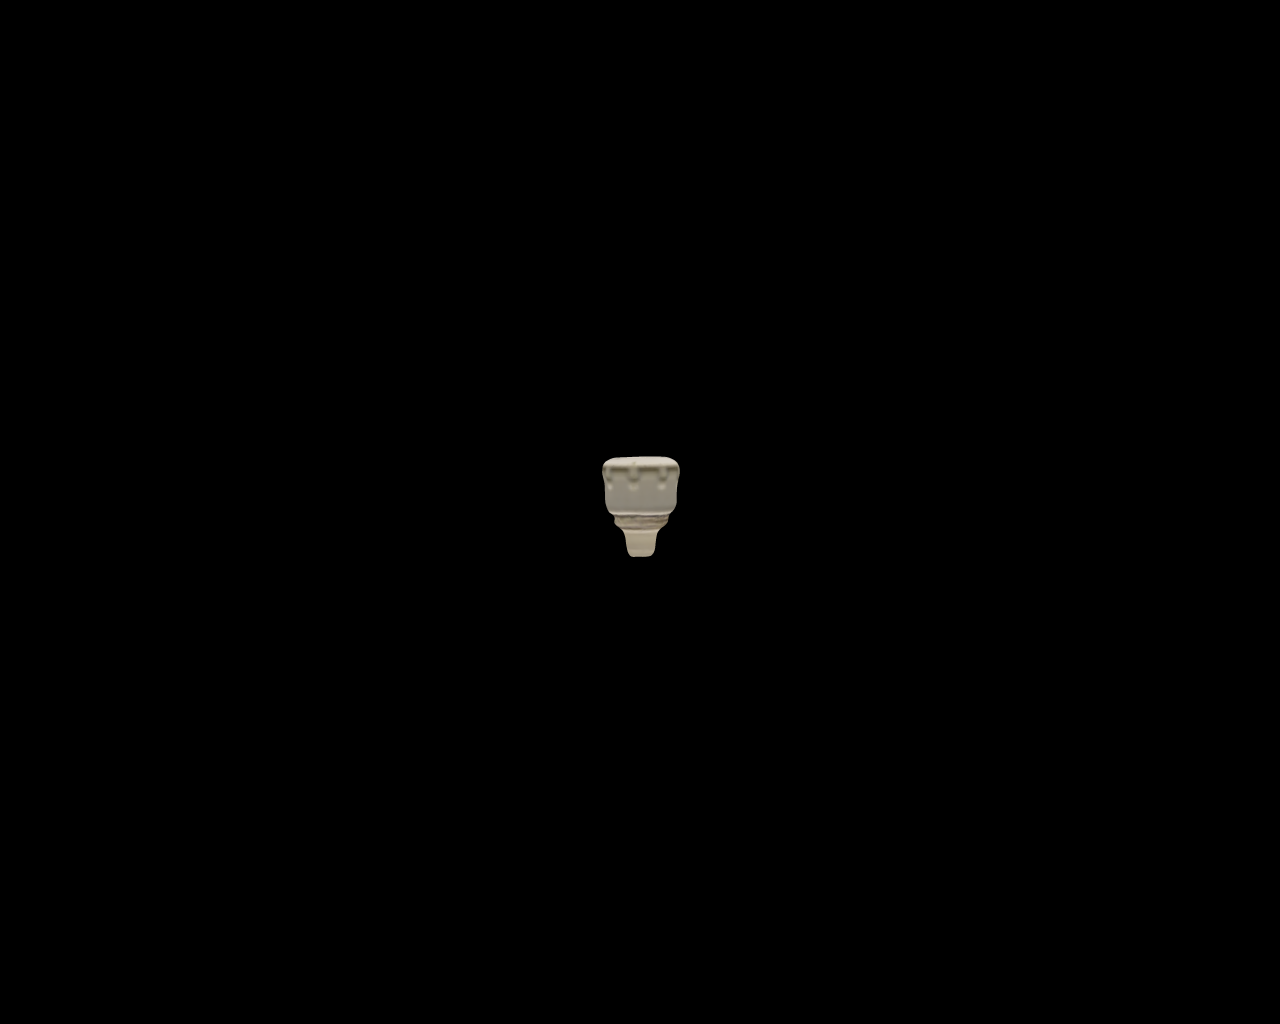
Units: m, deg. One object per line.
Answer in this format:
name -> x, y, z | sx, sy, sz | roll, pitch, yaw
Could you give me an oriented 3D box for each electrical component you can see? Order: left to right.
electrical component -> 0.001, -0.003, 0.650 | 0.048, 0.062, 0.048 | 0, 5, 0
